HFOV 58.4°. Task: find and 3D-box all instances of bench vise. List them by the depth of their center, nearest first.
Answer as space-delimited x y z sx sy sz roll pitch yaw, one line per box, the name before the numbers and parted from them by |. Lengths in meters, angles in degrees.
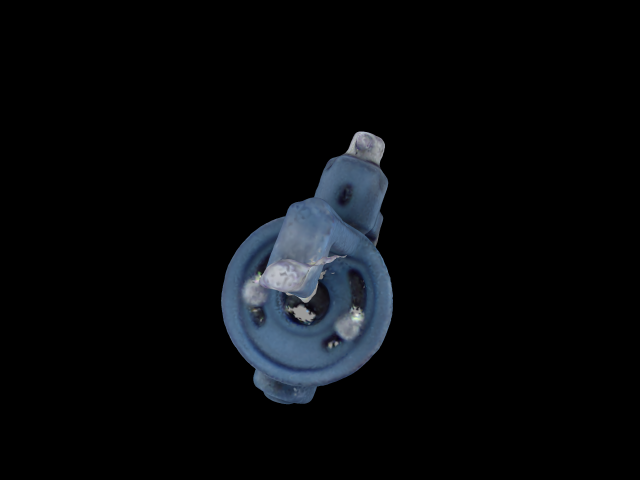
bench vise | -0.008 0.001 0.400 0.121 0.220 0.207 2 69 1
